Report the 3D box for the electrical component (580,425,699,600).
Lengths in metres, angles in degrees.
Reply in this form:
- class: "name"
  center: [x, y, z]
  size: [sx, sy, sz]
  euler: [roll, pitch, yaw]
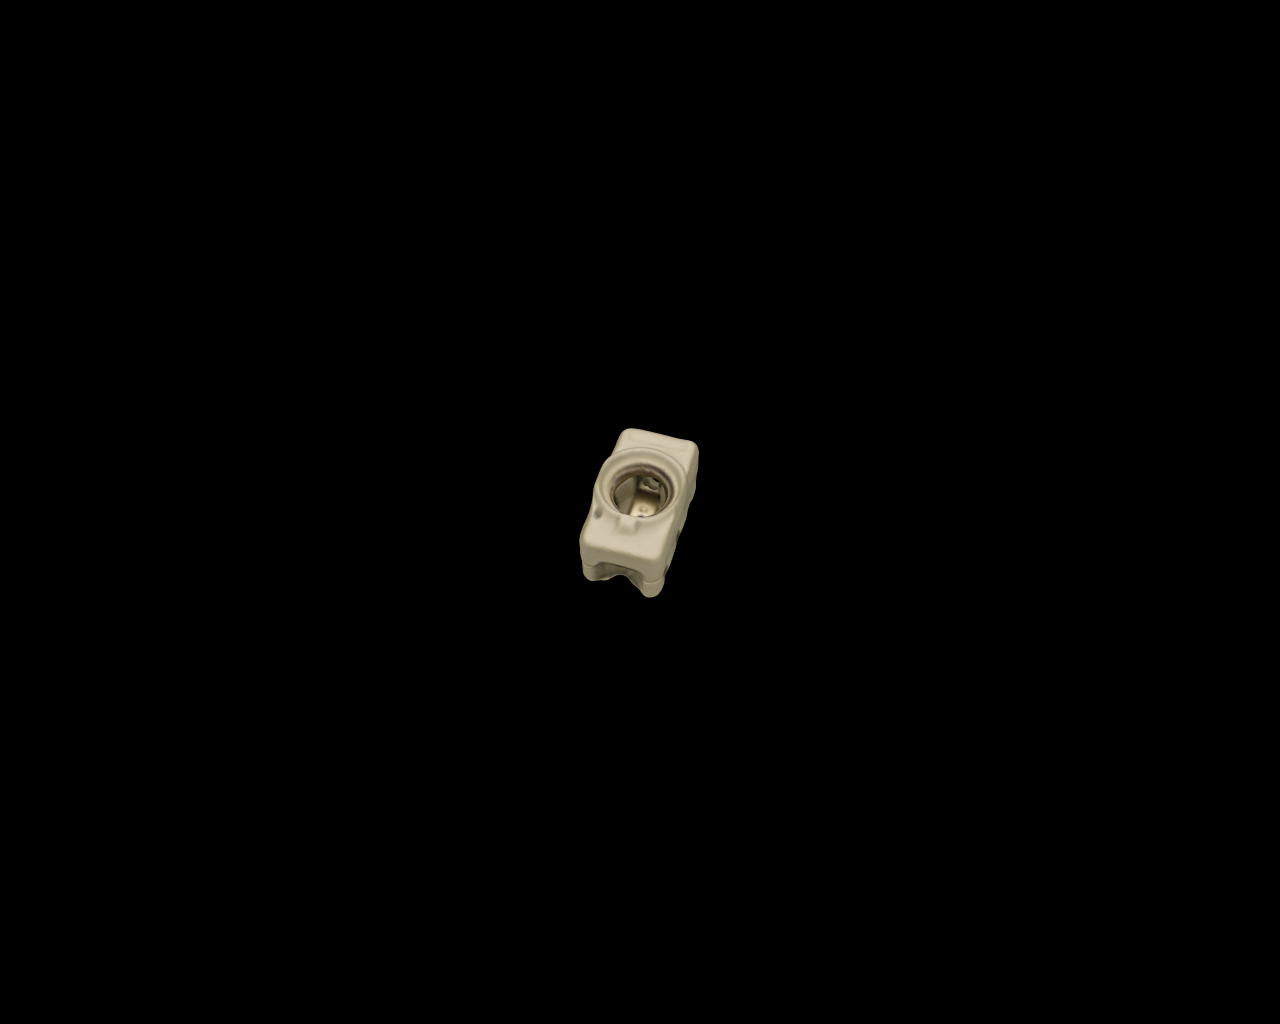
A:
- class: "electrical component"
  center: [0.001, -0.003, 0.650]
  size: [0.050, 0.090, 0.055]
  euler: [15, -32, 9]
